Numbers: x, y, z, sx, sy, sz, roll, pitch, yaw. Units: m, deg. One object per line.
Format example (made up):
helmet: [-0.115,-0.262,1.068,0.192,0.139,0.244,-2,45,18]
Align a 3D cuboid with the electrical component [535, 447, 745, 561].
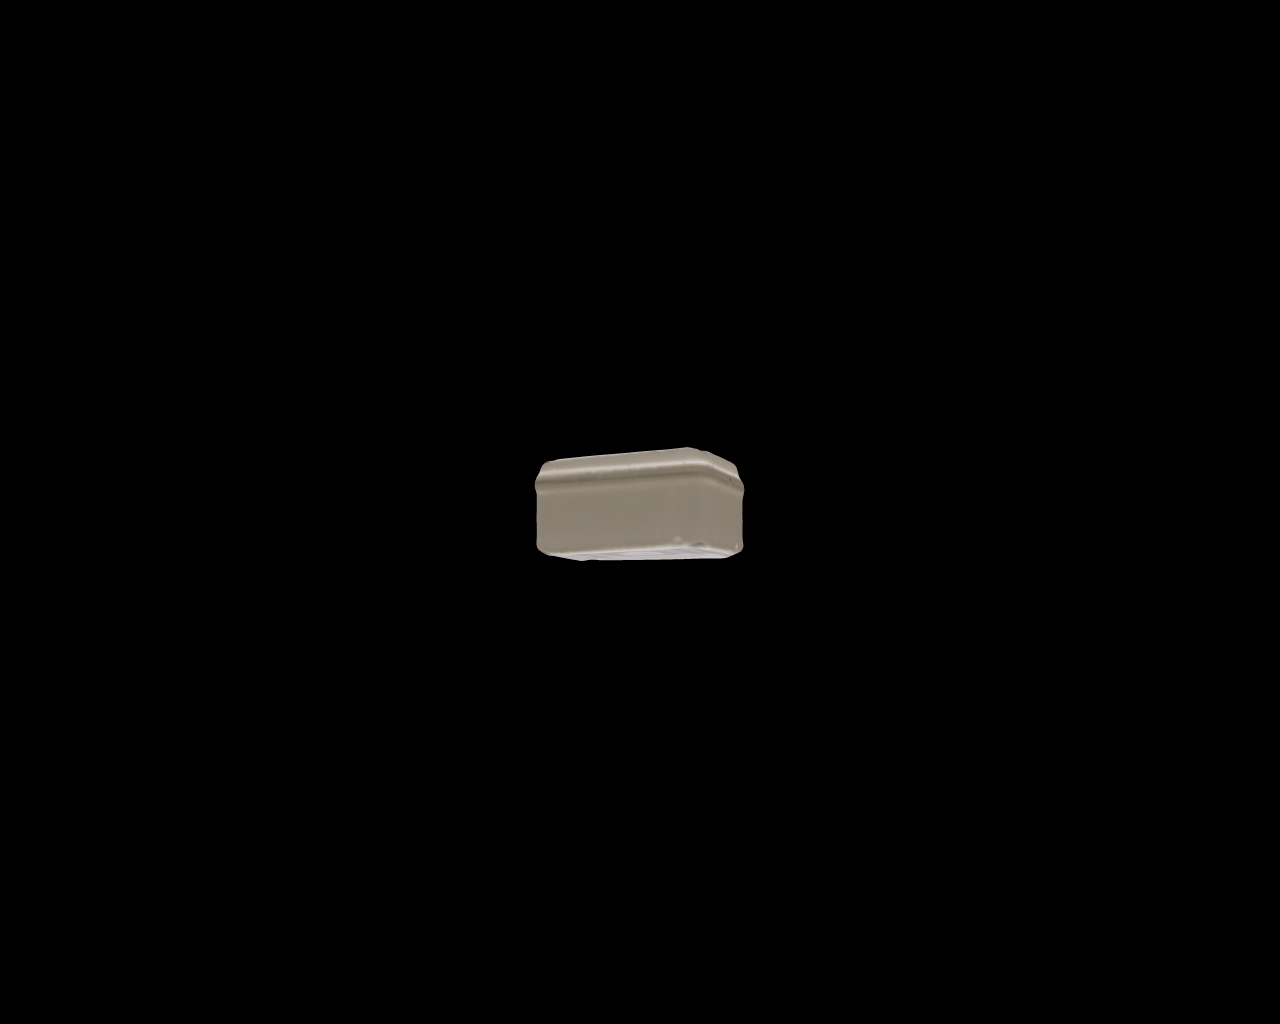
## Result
electrical component: [0.001,-0.003,0.650,0.113,0.057,0.078,-3,-7,22]
